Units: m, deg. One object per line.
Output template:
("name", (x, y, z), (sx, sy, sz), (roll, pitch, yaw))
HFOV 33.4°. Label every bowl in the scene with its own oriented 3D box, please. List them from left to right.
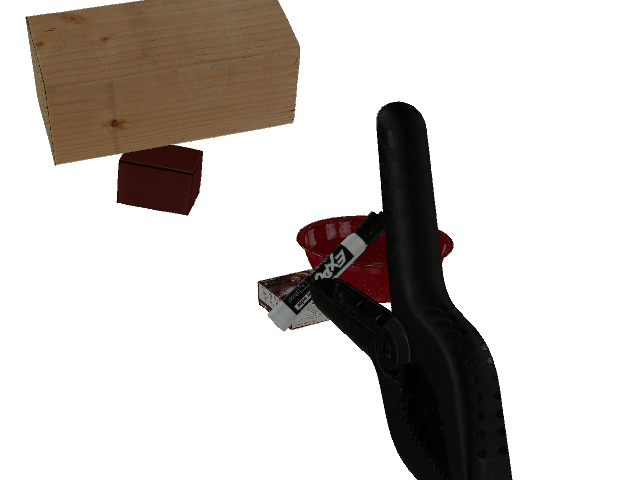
("bowl", (0.055, 0.023, 1.102), (0.162, 0.055, 0.162), (2, 18, -1))

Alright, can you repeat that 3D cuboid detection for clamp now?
("clamp", (0.050, 0.044, 0.547), (0.036, 0.165, 0.210), (-6, 46, -21))

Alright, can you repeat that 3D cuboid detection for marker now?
("marker", (0.008, 0.022, 0.825), (0.121, 0.020, 0.020), (-44, 10, -10))

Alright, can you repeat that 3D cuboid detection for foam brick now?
("foam brick", (-0.164, -0.066, 1.096), (0.078, 0.051, 0.053), (10, 31, 3))

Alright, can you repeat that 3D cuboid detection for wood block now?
("wood block", (-0.130, -0.140, 0.890), (0.205, 0.090, 0.091), (-12, -37, -16))

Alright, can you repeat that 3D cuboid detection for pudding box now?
("pudding box", (-0.014, 0.074, 1.407), (0.113, 0.039, 0.090), (-14, 26, -29))
